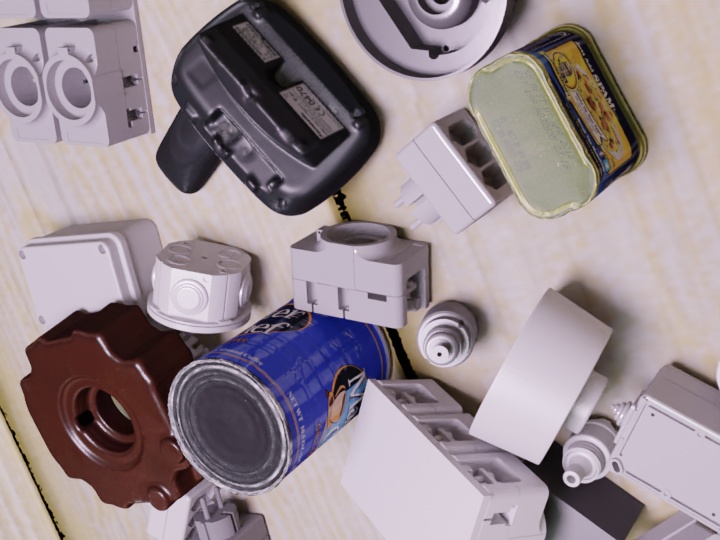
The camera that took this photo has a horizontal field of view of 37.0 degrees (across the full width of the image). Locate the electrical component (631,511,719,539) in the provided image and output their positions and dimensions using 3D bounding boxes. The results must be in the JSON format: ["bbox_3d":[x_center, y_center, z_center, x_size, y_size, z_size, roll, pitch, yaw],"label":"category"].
[{"bbox_3d":[0.233,0.224,0.696,0.079,0.063,0.121,-30,92,-4],"label":"electrical component"}]

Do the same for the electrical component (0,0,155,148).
[{"bbox_3d":[-0.230,-0.192,0.824,0.105,0.060,0.186,7,113,29],"label":"electrical component"}]

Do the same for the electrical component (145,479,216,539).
[{"bbox_3d":[-0.171,0.197,0.954,0.077,0.047,0.065,26,121,21],"label":"electrical component"}]

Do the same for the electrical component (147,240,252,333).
[{"bbox_3d":[-0.122,0.013,0.830,0.080,0.080,0.051,19,113,25],"label":"electrical component"}]

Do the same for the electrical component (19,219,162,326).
[{"bbox_3d":[-0.222,0.004,0.901,0.113,0.057,0.078,-3,108,33],"label":"electrical component"}]

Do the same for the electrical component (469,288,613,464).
[{"bbox_3d":[0.122,0.072,0.687,0.060,0.108,0.108,29,122,12],"label":"electrical component"}]

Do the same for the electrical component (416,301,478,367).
[{"bbox_3d":[0.058,0.047,0.735,0.040,0.078,0.040,2,101,10],"label":"electrical component"}]

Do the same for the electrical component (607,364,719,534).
[{"bbox_3d":[0.204,0.105,0.675,0.096,0.061,0.061,29,122,19],"label":"electrical component"}]

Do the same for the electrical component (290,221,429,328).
[{"bbox_3d":[0.000,0.000,0.766,0.089,0.050,0.055,10,114,28],"label":"electrical component"}]

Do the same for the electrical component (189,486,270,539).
[{"bbox_3d":[-0.120,0.224,0.922,0.047,0.066,0.076,-4,107,33],"label":"electrical component"}]

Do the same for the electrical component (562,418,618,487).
[{"bbox_3d":[0.151,0.124,0.715,0.035,0.061,0.035,12,115,27],"label":"electrical component"}]

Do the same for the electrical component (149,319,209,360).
[{"bbox_3d":[-0.153,0.077,0.890,0.083,0.047,0.076,49,125,0],"label":"electrical component"}]

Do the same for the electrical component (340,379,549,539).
[{"bbox_3d":[0.056,0.148,0.739,0.150,0.062,0.089,41,122,52],"label":"electrical component"}]

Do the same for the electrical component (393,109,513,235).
[{"bbox_3d":[0.053,-0.055,0.712,0.077,0.047,0.065,-39,87,37],"label":"electrical component"}]

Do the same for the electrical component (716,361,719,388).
[{"bbox_3d":[0.234,0.065,0.639,0.048,0.062,0.048,12,115,27],"label":"electrical component"}]
